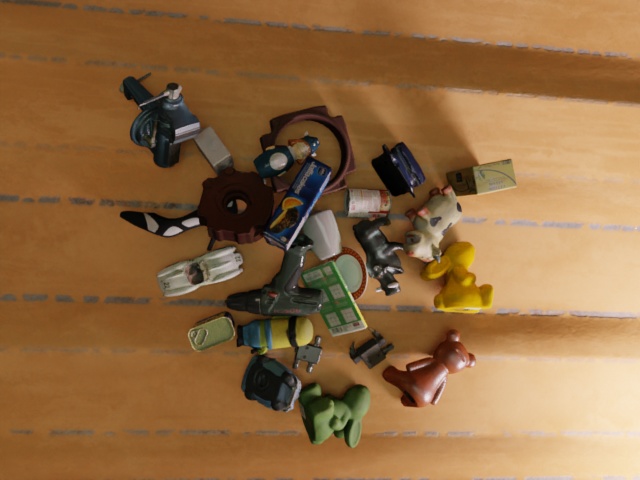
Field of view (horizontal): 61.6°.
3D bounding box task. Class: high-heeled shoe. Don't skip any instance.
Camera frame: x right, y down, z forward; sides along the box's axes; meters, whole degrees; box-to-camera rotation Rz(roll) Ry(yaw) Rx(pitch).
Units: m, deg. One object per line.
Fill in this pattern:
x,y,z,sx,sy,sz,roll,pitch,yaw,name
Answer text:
-0.318,-0.069,1.232,0.249,0.086,0.145,20,85,-10,high-heeled shoe

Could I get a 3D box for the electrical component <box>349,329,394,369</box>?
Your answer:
0.122,0.267,1.317,0.102,0.045,0.078,-40,125,0,electrical component

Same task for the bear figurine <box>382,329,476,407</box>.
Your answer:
0.272,0.312,1.313,0.196,0.132,0.120,-41,98,-21,bear figurine

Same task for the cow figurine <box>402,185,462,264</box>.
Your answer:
0.265,-0.029,1.275,0.195,0.085,0.127,-42,101,-26,cow figurine

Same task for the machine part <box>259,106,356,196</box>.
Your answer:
-0.027,-0.199,1.251,0.201,0.087,0.200,-15,95,-4,machine part

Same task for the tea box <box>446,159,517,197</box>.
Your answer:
0.373,-0.141,1.255,0.098,0.170,0.068,-12,95,-4,tea box

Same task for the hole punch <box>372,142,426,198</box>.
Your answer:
0.198,-0.172,1.266,0.092,0.116,0.142,-32,97,-12,hole punch

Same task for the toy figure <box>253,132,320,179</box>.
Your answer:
-0.069,-0.184,1.178,0.154,0.058,0.064,-26,134,-6,toy figure

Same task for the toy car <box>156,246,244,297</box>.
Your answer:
-0.278,0.073,1.252,0.202,0.056,0.073,-19,95,-4,toy car

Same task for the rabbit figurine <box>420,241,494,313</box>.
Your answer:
0.330,0.087,1.308,0.162,0.122,0.173,4,79,3,rabbit figurine

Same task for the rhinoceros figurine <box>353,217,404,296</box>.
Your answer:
0.144,0.038,1.268,0.112,0.073,0.190,-26,92,-36,rhinoceros figurine

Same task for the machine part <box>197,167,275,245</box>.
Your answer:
-0.184,-0.076,1.188,0.179,0.056,0.179,1,66,-3,machine part

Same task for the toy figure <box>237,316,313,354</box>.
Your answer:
-0.106,0.222,1.264,0.180,0.089,0.082,-2,102,-9,toy figure

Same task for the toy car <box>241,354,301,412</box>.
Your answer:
-0.099,0.337,1.261,0.102,0.162,0.109,25,81,-51,toy car

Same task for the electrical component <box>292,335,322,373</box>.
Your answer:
-0.031,0.274,1.309,0.063,0.021,0.094,17,92,-7,electrical component

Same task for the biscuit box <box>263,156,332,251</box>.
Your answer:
-0.048,-0.079,1.161,0.063,0.059,0.202,29,77,4,biscuit box

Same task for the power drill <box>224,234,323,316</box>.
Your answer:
-0.102,0.084,1.239,0.232,0.086,0.207,8,106,1,power drill

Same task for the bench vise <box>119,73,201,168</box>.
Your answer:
-0.364,-0.280,1.168,0.129,0.223,0.241,-34,71,-25,bench vise

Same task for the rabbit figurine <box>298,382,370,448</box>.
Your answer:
0.051,0.414,1.283,0.170,0.121,0.159,-15,99,-20,rabbit figurine

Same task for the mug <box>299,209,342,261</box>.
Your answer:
-0.003,-0.004,1.262,0.110,0.081,0.107,-26,83,26,mug
